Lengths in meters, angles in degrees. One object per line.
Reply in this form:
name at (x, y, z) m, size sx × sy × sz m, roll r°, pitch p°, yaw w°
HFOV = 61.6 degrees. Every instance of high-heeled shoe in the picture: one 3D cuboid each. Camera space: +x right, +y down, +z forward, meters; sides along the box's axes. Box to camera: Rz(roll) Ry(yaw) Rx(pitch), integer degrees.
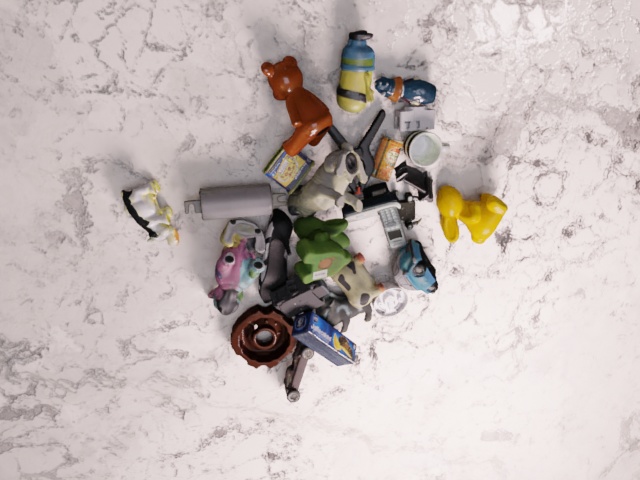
high-heeled shoe at (-0.124, 0.042, 1.374) m, size 0.086 × 0.145 × 0.248 m, roll 0°, pitch 139°, yaw -30°

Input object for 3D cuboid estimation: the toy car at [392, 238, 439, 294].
toy car at (0.248, 0.081, 1.444) m, size 0.103 × 0.109 × 0.161 m, roll -22°, pitch 127°, yaw 21°

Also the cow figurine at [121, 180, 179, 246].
cow figurine at (-0.399, -0.051, 1.265) m, size 0.098 × 0.068 × 0.167 m, roll -20°, pitch 109°, yaw 1°

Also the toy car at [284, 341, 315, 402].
toy car at (-0.063, 0.349, 1.470) m, size 0.053 × 0.089 × 0.202 m, roll 13°, pitch 107°, yaw -17°

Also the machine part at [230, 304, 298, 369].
machine part at (-0.150, 0.255, 1.436) m, size 0.179 × 0.056 × 0.179 m, roll -3°, pitch 110°, yaw -10°

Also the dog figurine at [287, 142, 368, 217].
dog figurine at (0.002, -0.140, 1.283) m, size 0.121 × 0.191 × 0.172 m, roll 24°, pitch 74°, yaw -48°

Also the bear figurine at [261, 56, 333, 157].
bear figurine at (-0.064, -0.311, 1.232) m, size 0.196 × 0.120 × 0.132 m, roll 50°, pitch 137°, yaw 2°

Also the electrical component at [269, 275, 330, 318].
electrical component at (-0.047, 0.138, 1.367) m, size 0.134 × 0.058 × 0.114 m, roll -27°, pitch 150°, yaw 10°

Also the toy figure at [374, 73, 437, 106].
toy figure at (0.202, -0.358, 1.291) m, size 0.154 × 0.064 × 0.057 m, roll 5°, pitch 145°, yaw -9°

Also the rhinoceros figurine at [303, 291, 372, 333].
rhinoceros figurine at (0.050, 0.187, 1.444) m, size 0.190 × 0.073 × 0.112 m, roll -16°, pitch 113°, yaw -6°

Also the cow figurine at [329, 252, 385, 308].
cow figurine at (0.065, 0.088, 1.392) m, size 0.127 × 0.085 × 0.195 m, roll -35°, pitch 88°, yaw -13°

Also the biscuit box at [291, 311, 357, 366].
biscuit box at (0.013, 0.262, 1.411) m, size 0.063 × 0.059 × 0.202 m, roll -19°, pitch 135°, yaw 36°

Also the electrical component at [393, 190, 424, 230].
electrical component at (0.226, -0.079, 1.403) m, size 0.078 × 0.045 × 0.102 m, roll -1°, pitch 109°, yaw -14°

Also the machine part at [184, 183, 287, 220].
machine part at (-0.201, -0.092, 1.289) m, size 0.243 × 0.079 × 0.079 m, roll -5°, pitch 110°, yaw -9°

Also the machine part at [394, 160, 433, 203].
machine part at (0.243, -0.148, 1.355) m, size 0.138 × 0.039 × 0.084 m, roll 26°, pitch 63°, yaw -37°

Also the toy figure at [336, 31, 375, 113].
toy figure at (0.082, -0.386, 1.244) m, size 0.089 × 0.082 × 0.179 m, roll 1°, pitch 117°, yaw 5°

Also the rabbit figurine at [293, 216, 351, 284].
rabbit figurine at (-0.003, -0.004, 1.316) m, size 0.159 × 0.170 × 0.121 m, roll -17°, pitch 139°, yaw -10°

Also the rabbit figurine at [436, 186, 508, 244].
rabbit figurine at (0.379, -0.074, 1.418) m, size 0.173 × 0.122 × 0.162 m, roll 29°, pitch 111°, yaw -6°

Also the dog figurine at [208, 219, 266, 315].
dog figurine at (-0.215, 0.077, 1.339) m, size 0.108 × 0.192 × 0.219 m, roll 11°, pitch 141°, yaw -19°

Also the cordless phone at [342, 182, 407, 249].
cordless phone at (0.143, -0.044, 1.376) m, size 0.147 × 0.089 × 0.184 m, roll -16°, pitch 127°, yaw 11°
